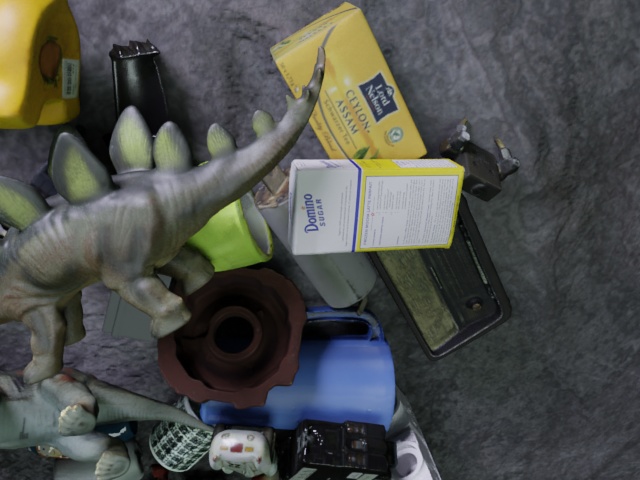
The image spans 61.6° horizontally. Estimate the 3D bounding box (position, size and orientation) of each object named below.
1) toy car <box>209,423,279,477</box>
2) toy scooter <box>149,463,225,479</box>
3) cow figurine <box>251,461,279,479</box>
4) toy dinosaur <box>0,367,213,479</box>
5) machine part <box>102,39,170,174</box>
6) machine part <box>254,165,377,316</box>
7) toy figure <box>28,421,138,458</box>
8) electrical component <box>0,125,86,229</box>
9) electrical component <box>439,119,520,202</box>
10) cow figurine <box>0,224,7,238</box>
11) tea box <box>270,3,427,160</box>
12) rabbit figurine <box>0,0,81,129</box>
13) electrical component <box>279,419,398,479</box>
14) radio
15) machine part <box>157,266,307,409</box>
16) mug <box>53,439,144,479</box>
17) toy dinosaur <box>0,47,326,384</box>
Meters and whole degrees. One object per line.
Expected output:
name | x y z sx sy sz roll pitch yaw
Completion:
toy car | -0.091 0.268 0.673 0.074 0.056 0.201 4 153 0
toy scooter | -0.212 0.399 0.820 0.184 0.075 0.135 2 100 -21
cow figurine | -0.033 0.353 0.779 0.127 0.085 0.195 -18 166 -15
toy dinosaur | -0.348 0.200 0.644 0.404 0.192 0.131 14 104 -34
machine part | -0.184 -0.130 0.548 0.084 0.039 0.138 2 120 -7
machine part | -0.001 -0.002 0.634 0.079 0.079 0.243 -32 120 7
toy figure | -0.330 0.261 0.730 0.154 0.058 0.064 -12 88 -2
electrical component | -0.266 -0.060 0.551 0.119 0.075 0.047 -43 117 11
electrical component | 0.184 -0.093 0.628 0.102 0.078 0.045 26 135 -18
cow figurine | -0.419 0.013 0.567 0.167 0.068 0.098 -28 127 6
tea box | 0.031 -0.144 0.564 0.098 0.068 0.169 -31 119 7
rabbit figurine | -0.308 -0.178 0.455 0.173 0.122 0.162 9 116 5
electrical component | 0.025 0.269 0.668 0.134 0.058 0.115 13 143 -15
radio | 0.148 0.036 0.686 0.131 0.073 0.229 -29 121 5
machine part | -0.101 0.111 0.632 0.179 0.179 0.056 -6 161 -8
mug | -0.303 0.331 0.748 0.107 0.110 0.080 -19 129 -14
toy dinosaur | -0.184 -0.009 0.490 0.471 0.105 0.198 -26 115 2
